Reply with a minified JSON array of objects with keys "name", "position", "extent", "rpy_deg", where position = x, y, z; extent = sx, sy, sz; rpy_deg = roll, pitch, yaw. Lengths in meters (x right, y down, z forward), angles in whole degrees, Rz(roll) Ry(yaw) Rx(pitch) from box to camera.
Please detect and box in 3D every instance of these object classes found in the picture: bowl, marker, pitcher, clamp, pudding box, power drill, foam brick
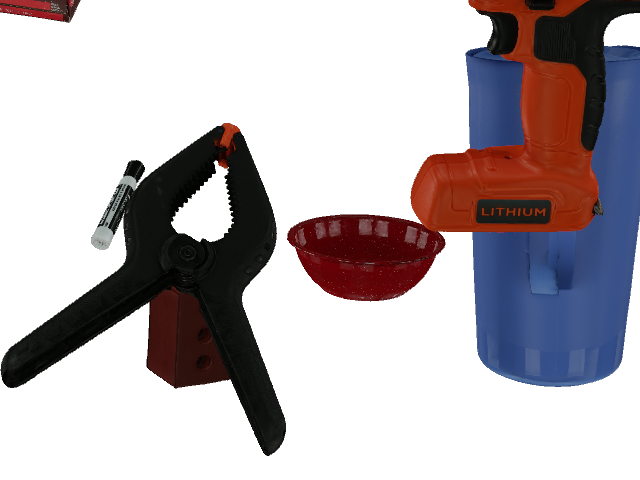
[{"name":"bowl","position":[0.046,0.021,1.093],"extent":[0.162,0.055,0.162],"rpy_deg":[1,17,-1]},{"name":"marker","position":[-0.204,-0.039,1.082],"extent":[0.020,0.121,0.020],"rpy_deg":[8,-44,8]},{"name":"pitcher","position":[0.167,-0.020,0.768],"extent":[0.149,0.243,0.145],"rpy_deg":[-10,17,-29]},{"name":"clamp","position":[-0.072,0.023,0.645],"extent":[0.164,0.210,0.036],"rpy_deg":[21,-30,2]},{"name":"pudding box","position":[-0.239,-0.225,0.880],"extent":[0.090,0.039,0.113],"rpy_deg":[8,37,-5]},{"name":"power drill","position":[0.095,-0.094,0.568],"extent":[0.184,0.188,0.057],"rpy_deg":[1,35,-4]},{"name":"foam brick","position":[-0.102,0.068,0.839],"extent":[0.052,0.078,0.051],"rpy_deg":[-5,14,-34]}]
